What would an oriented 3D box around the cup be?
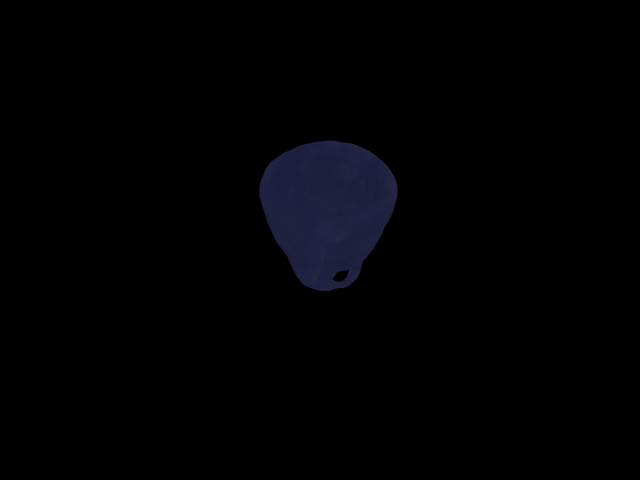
[{"bbox_3d":[0.004,0.001,0.400,0.091,0.095,0.118,7,47,7],"label":"cup"}]
